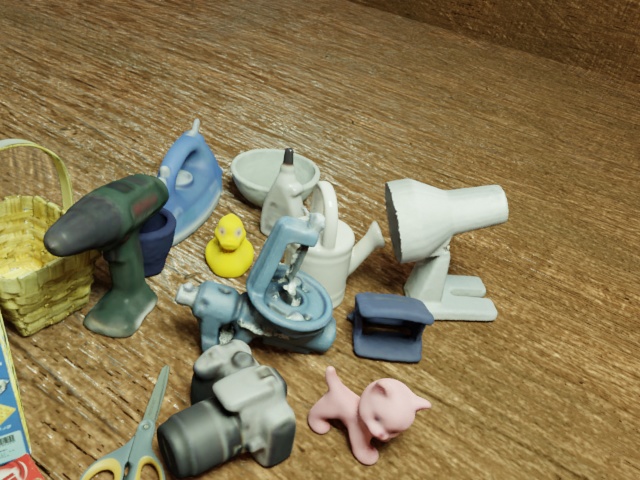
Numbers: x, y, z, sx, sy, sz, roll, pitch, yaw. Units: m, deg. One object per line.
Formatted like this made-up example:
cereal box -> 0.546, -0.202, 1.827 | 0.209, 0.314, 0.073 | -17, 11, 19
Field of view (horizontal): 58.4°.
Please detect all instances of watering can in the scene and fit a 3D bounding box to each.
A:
watering can -> 0.007, 0.002, 0.848 | 0.173, 0.194, 0.100 | -14, 41, -30

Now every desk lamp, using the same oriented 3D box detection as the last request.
desk lamp -> 0.183, 0.009, 0.861 | 0.203, 0.213, 0.118 | 3, 35, -9

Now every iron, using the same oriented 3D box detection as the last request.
iron -> -0.245, -0.100, 0.982 | 0.118, 0.141, 0.258 | 10, 34, 2

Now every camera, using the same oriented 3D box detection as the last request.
camera -> -0.113, 0.188, 0.635 | 0.137, 0.101, 0.142 | -18, 43, -33

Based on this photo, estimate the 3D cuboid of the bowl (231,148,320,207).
bowl -> -0.086, -0.105, 1.085 | 0.167, 0.075, 0.167 | 6, 35, -4

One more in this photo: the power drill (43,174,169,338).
power drill -> -0.266, 0.020, 0.745 | 0.075, 0.208, 0.230 | 13, 35, 6

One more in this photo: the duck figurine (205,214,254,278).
duck figurine -> -0.143, -0.002, 0.914 | 0.077, 0.086, 0.104 | 4, 35, -8

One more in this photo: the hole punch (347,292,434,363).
hole punch -> 0.098, 0.107, 0.809 | 0.108, 0.091, 0.101 | 7, 35, -4

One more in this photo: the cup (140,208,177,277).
cup -> -0.270, -0.001, 0.874 | 0.092, 0.095, 0.117 | -14, 41, -30

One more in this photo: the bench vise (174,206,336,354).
bench vise -> -0.070, 0.063, 0.719 | 0.208, 0.220, 0.121 | -7, 38, -22

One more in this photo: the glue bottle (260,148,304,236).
glue bottle -> -0.058, -0.075, 0.961 | 0.078, 0.173, 0.037 | 26, 38, 23

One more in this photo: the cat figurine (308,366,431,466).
cat figurine -> 0.056, 0.189, 0.658 | 0.127, 0.118, 0.067 | 25, 38, 22
